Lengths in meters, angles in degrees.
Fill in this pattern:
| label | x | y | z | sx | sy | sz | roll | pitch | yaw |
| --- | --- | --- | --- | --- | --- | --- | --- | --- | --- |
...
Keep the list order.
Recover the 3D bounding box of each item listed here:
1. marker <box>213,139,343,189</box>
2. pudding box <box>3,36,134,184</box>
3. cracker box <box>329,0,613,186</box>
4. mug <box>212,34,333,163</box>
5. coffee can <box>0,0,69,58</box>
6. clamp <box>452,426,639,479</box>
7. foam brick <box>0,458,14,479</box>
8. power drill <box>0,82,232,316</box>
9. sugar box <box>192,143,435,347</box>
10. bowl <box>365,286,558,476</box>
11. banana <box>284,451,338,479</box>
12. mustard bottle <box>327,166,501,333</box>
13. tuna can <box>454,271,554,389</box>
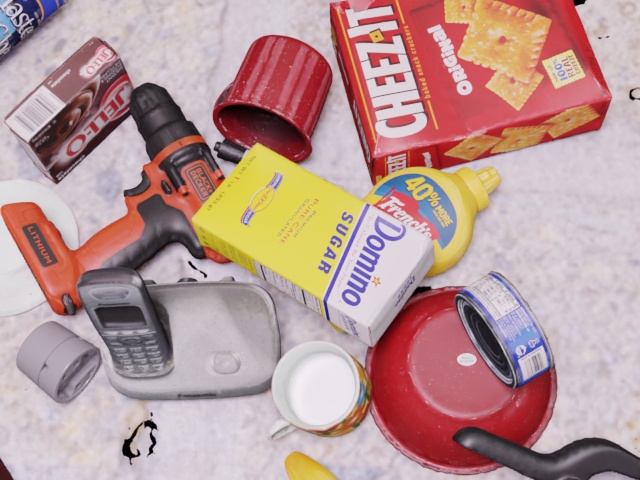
| label | x | y | z | sx | sy | sz | roll | pitch | yaw |
| --- | --- | --- | --- | --- | --- | --- | --- | --- | --- |
| marker | -0.038 | -0.061 | 0.948 | 0.121 | 0.020 | 0.020 | 23 | 72 | 3 |
| pudding box | -0.217 | -0.114 | 0.948 | 0.039 | 0.090 | 0.113 | 42 | 77 | 18 |
| cracker box | 0.129 | -0.157 | 0.956 | 0.213 | 0.072 | 0.164 | -14 | 69 | -2 |
| mug | -0.047 | -0.126 | 0.953 | 0.117 | 0.093 | 0.081 | -1 | 58 | 41 |
| coffee can | -0.319 | -0.217 | 0.985 | 0.103 | 0.103 | 0.140 | 41 | 77 | 16 |
| clamp | 0.182 | 0.187 | 0.826 | 0.171 | 0.039 | 0.120 | -15 | 102 | -6 |
| foam brick | -0.281 | 0.194 | 0.855 | 0.053 | 0.051 | 0.078 | -35 | 71 | -9 |
| power drill | -0.174 | -0.033 | 0.922 | 0.187 | 0.057 | 0.184 | -27 | 72 | -14 |
| sugar box | -0.006 | 0.001 | 0.855 | 0.176 | 0.048 | 0.093 | 28 | 68 | 23 |
| bowl | 0.116 | 0.106 | 0.866 | 0.162 | 0.055 | 0.162 | -1 | 69 | 2 |
| banana | 0.015 | 0.258 | 0.823 | 0.069 | 0.037 | 0.198 | -6 | 69 | -1 |
| mustard bottle | 0.072 | -0.008 | 0.910 | 0.191 | 0.058 | 0.096 | -31 | 65 | -9 |
| tuna can | 0.137 | 0.068 | 0.803 | 0.033 | 0.086 | 0.086 | -30 | 71 | -8 |
